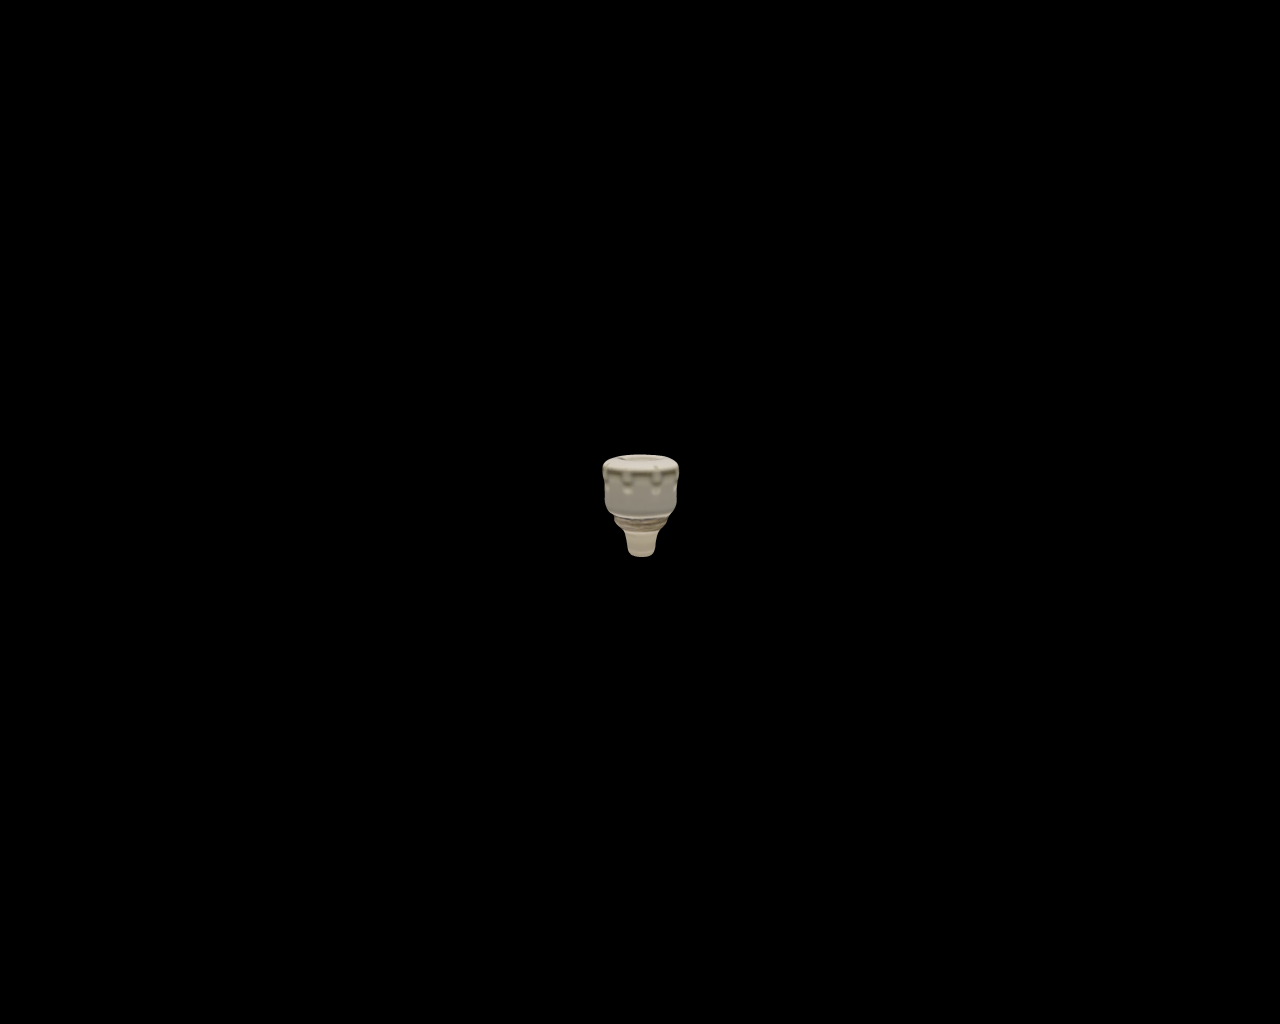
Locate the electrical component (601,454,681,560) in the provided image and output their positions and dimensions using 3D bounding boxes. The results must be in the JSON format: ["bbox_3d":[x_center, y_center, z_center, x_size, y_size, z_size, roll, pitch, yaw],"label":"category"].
[{"bbox_3d":[0.001,-0.003,0.650,0.048,0.062,0.048,0,11,0],"label":"electrical component"}]
